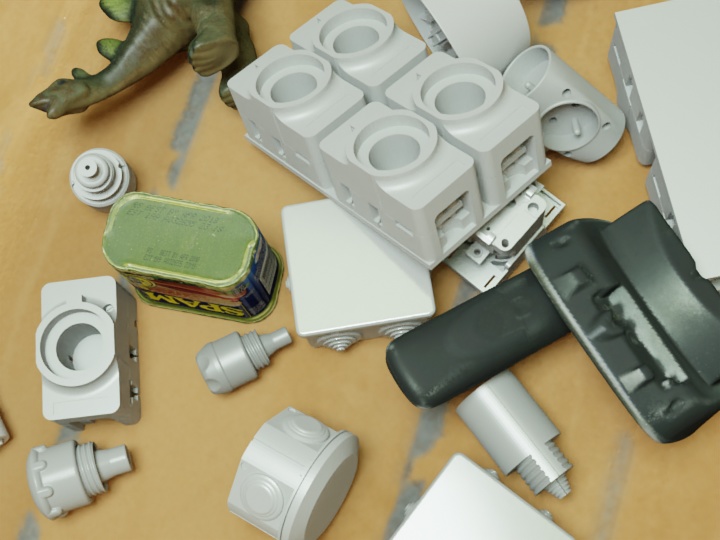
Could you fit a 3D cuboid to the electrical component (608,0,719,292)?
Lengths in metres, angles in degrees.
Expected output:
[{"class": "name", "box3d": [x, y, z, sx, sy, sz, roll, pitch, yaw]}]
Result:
[{"class": "electrical component", "box3d": [0.237, -0.082, 0.697, 0.105, 0.060, 0.186, -12, 72, 2]}]

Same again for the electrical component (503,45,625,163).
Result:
[{"class": "electrical component", "box3d": [0.120, -0.098, 0.712, 0.079, 0.077, 0.044, -37, 37, 32]}]

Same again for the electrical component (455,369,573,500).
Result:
[{"class": "electrical component", "box3d": [0.101, 0.106, 0.662, 0.043, 0.043, 0.081, -36, 73, -6]}]

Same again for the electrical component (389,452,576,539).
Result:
[{"class": "electrical component", "box3d": [0.067, 0.172, 0.643, 0.100, 0.048, 0.099, 36, 80, 14]}]

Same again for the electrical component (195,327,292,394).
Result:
[{"class": "electrical component", "box3d": [-0.074, 0.055, 0.700, 0.061, 0.035, 0.035, -25, 73, -5]}]

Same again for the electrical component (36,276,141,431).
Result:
[{"class": "electrical component", "box3d": [-0.176, 0.054, 0.698, 0.050, 0.055, 0.089, -7, 73, 3]}]

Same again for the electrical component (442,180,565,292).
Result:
[{"class": "electrical component", "box3d": [0.092, -0.029, 0.694, 0.042, 0.063, 0.081, 39, 81, 16]}]

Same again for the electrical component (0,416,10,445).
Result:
[{"class": "electrical component", "box3d": [-0.258, 0.091, 0.703, 0.044, 0.044, 0.065, -29, 77, -3]}]

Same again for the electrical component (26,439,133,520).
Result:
[{"class": "electrical component", "box3d": [-0.177, 0.128, 0.683, 0.062, 0.048, 0.048, -17, 72, -7]}]

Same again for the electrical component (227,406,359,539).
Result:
[{"class": "electrical component", "box3d": [-0.039, 0.126, 0.652, 0.051, 0.080, 0.080, 26, 77, 18]}]

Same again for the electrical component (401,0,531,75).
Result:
[{"class": "electrical component", "box3d": [0.065, -0.164, 0.719, 0.064, 0.099, 0.099, -36, 73, -12]}]

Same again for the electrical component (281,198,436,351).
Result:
[{"class": "electrical component", "box3d": [0.000, 0.000, 0.701, 0.100, 0.048, 0.099, -9, 73, 3]}]

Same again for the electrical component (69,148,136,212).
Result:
[{"class": "electrical component", "box3d": [-0.176, -0.062, 0.725, 0.040, 0.078, 0.040, 0, 86, -3]}]

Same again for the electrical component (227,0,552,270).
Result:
[{"class": "electrical component", "box3d": [0.013, -0.096, 0.681, 0.105, 0.060, 0.186, -40, 52, -17]}]
